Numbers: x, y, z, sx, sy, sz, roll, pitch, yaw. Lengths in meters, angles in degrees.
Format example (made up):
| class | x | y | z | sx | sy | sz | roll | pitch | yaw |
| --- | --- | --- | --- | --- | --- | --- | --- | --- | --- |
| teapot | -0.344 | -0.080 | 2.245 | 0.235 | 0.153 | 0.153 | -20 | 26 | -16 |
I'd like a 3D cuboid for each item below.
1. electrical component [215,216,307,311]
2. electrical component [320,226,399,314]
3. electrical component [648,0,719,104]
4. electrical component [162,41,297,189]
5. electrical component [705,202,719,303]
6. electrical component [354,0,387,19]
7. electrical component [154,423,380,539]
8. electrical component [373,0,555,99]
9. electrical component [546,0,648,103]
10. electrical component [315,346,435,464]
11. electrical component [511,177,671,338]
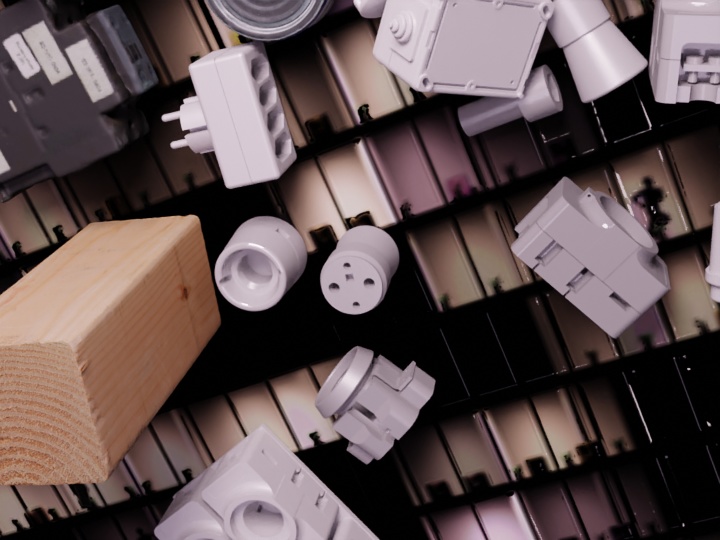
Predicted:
| class | x | y | z | sx | sy | sz | roll | pitch | yaw |
| --- | --- | --- | --- | --- | --- | --- | --- | --- | --- |
| electrical component | -0.069 | -0.003 | 0.736 | 0.055 | 0.047 | 0.055 | 4 | 113 | 10 |
| electrical component | 0.000 | 0.000 | 0.718 | 0.045 | 0.055 | 0.045 | 4 | 113 | 10 |
| electrical component | 0.192 | -0.130 | 0.604 | 0.050 | 0.089 | 0.055 | 4 | 112 | 10 |
| electrical component | -0.093 | -0.098 | 0.702 | 0.076 | 0.047 | 0.083 | -10 | 109 | 16 |
| electrical component | 0.268 | -0.010 | 0.627 | 0.113 | 0.078 | 0.057 | 11 | 113 | 32 |
| electrical component | 0.007 | -0.187 | 0.648 | 0.048 | 0.048 | 0.062 | -36 | 83 | 22 |
| electrical component | -0.052 | 0.224 | 0.818 | 0.105 | 0.060 | 0.186 | -40 | 99 | 23 |
| electrical component | 0.052 | -0.142 | 0.627 | 0.096 | 0.061 | 0.061 | -2 | 122 | -33 |
| electrical component | 0.136 | -0.138 | 0.641 | 0.044 | 0.044 | 0.065 | -30 | 98 | 21 |
| electrical component | 0.006 | 0.090 | 0.753 | 0.057 | 0.058 | 0.078 | 37 | 114 | -7 |
| electrical component | 0.150 | -0.011 | 0.684 | 0.089 | 0.050 | 0.055 | 40 | 114 | -5 |
